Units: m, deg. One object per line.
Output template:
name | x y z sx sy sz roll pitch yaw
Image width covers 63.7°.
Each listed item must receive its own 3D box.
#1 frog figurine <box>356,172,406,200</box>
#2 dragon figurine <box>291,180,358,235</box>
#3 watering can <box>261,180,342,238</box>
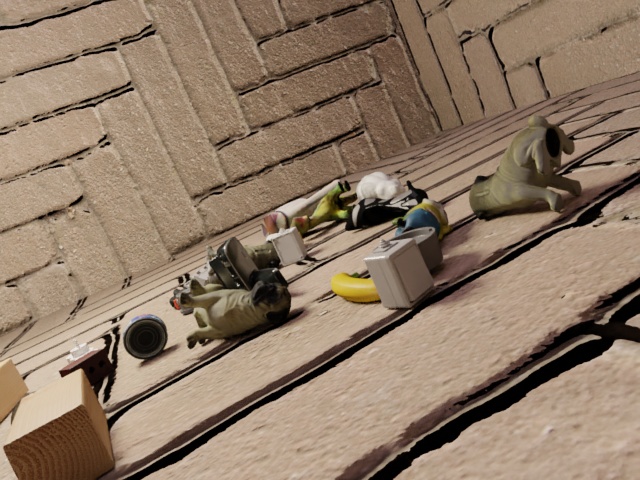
frog figurine | 0.189 -0.158 1.578 0.138 0.123 0.158 -6 -8 -15
dragon figurine | 0.005 -0.086 1.705 0.241 0.122 0.412 -30 -2 16
watering can | -0.076 -0.098 1.811 0.227 0.104 0.341 -30 -7 -40
